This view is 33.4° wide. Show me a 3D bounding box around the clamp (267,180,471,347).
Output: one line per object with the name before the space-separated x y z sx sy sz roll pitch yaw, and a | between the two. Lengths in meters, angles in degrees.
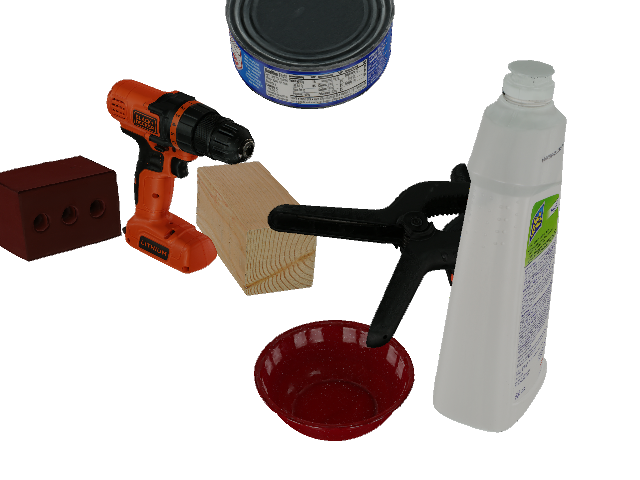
clamp | 0.081 0.005 0.908 0.209 0.165 0.036 -16 -39 -20

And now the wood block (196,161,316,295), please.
wood block | -0.086 -0.020 1.357 0.090 0.090 0.206 -7 27 -22

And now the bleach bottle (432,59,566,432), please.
bleach bottle | 0.126 0.001 0.712 0.068 0.251 0.102 16 32 23

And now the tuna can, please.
tuna can | -0.005 -0.110 0.552 0.086 0.086 0.034 0 -33 2

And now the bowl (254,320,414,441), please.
bowl | 0.015 0.152 1.086 0.162 0.055 0.162 -1 35 1

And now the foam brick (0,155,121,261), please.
foam brick | -0.192 -0.025 0.770 0.078 0.053 0.051 -18 29 -36

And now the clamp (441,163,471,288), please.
clamp | 0.168 -0.017 1.147 0.120 0.039 0.171 24 48 23

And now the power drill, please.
power drill | -0.145 -0.063 1.116 0.185 0.188 0.057 26 36 31
